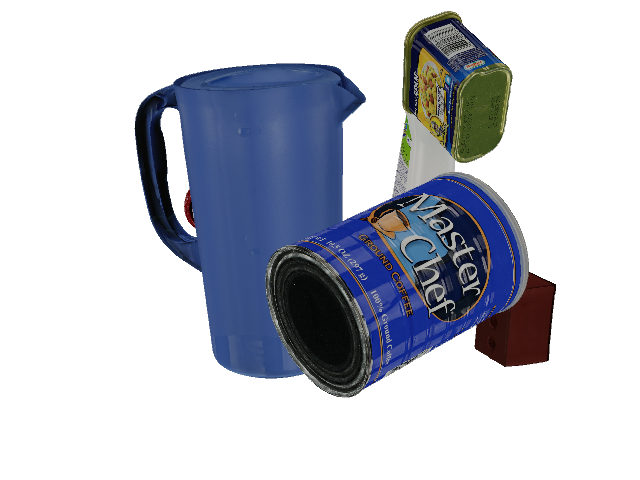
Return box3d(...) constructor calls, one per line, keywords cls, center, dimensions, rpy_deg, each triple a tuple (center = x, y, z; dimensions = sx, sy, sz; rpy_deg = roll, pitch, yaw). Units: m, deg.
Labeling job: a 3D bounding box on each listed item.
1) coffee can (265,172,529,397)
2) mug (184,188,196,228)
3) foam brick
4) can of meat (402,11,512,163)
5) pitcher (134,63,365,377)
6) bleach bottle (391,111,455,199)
box3d(cls="coffee can", center=(0.050, 0.026, 0.693), dimensions=(0.140, 0.103, 0.103), rpy_deg=(-25, 13, -31))
box3d(cls="mug", center=(-0.087, -0.036, 1.137), dimensions=(0.117, 0.081, 0.093), rpy_deg=(-5, 30, -12))
box3d(cls="foam brick", center=(0.181, 0.072, 0.998), dimensions=(0.051, 0.078, 0.053), rpy_deg=(-7, 18, -26))
box3d(cls="can of meat", center=(0.116, -0.129, 0.911), dimensions=(0.057, 0.102, 0.084), rpy_deg=(-21, 50, -17))
box3d(cls="pitcher", center=(-0.052, -0.019, 0.860), dimensions=(0.144, 0.243, 0.149), rpy_deg=(-12, 19, -29))
box3d(cls="bleach bottle", center=(0.116, -0.081, 1.172), dimensions=(0.068, 0.251, 0.102), rpy_deg=(0, 26, -10))
